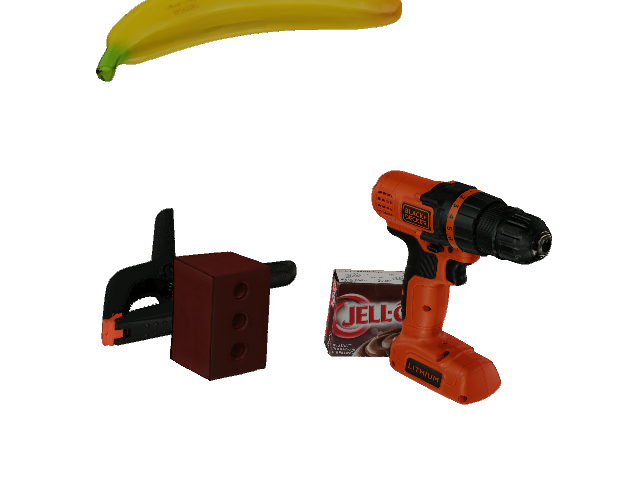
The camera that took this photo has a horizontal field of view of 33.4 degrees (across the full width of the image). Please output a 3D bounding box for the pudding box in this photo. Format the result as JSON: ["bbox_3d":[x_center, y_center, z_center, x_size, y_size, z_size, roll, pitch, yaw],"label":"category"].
[{"bbox_3d":[0.065,0.078,1.141,0.113,0.090,0.039,1,27,-11],"label":"pudding box"}]

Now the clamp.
[{"bbox_3d":[-0.145,0.036,1.024,0.165,0.036,0.209,26,36,26],"label":"clamp"}]

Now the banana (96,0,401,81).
[{"bbox_3d":[-0.050,-0.137,0.666,0.197,0.070,0.037,-16,-35,-16],"label":"banana"}]

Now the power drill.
[{"bbox_3d":[0.119,0.042,0.918,0.057,0.188,0.185,-17,27,-35],"label":"power drill"}]

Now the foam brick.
[{"bbox_3d":[-0.071,0.052,0.760,0.052,0.078,0.051,-8,17,-39],"label":"foam brick"}]
